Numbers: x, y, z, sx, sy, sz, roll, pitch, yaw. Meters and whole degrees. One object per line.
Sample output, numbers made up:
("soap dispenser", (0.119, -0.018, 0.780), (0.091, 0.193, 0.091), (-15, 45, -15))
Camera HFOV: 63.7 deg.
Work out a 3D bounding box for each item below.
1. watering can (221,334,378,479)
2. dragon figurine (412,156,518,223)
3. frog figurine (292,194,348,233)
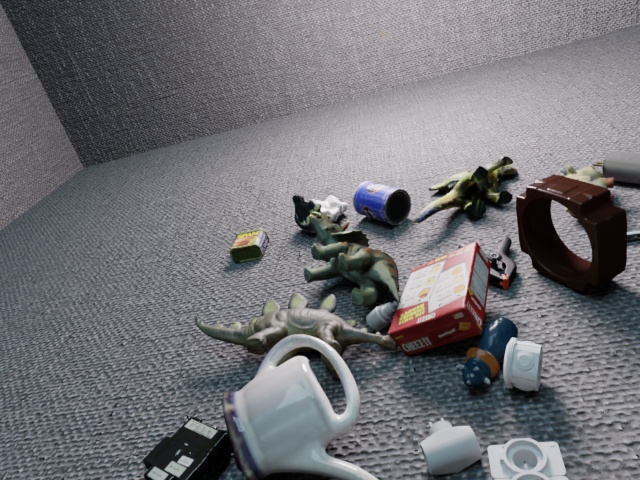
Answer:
("watering can", (-0.030, 0.302, 0.806), (0.225, 0.102, 0.355), (-28, 44, -3))
("dragon figurine", (0.395, -0.141, 1.452), (0.412, 0.121, 0.243), (-21, 9, -11))
("frog figurine", (0.005, -0.078, 1.558), (0.137, 0.123, 0.159), (-4, -8, 43))
